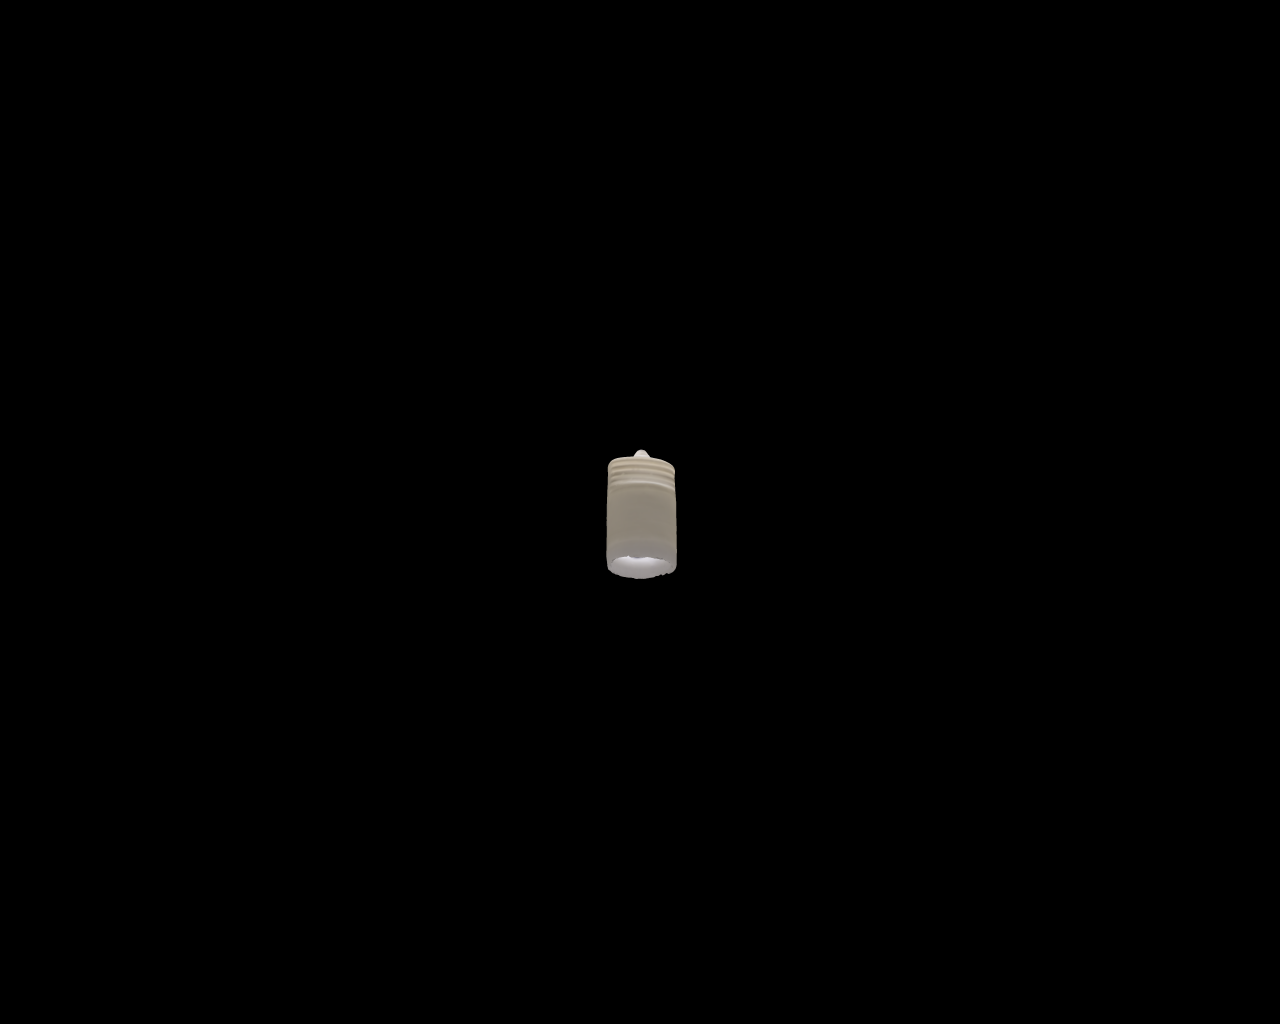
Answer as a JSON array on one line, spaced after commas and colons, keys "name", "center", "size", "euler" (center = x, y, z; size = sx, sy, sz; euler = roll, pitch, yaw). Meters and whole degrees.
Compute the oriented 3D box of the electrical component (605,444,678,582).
[{"name": "electrical component", "center": [0.001, -0.003, 0.650], "size": [0.043, 0.081, 0.043], "euler": [0, -22, 0]}]
